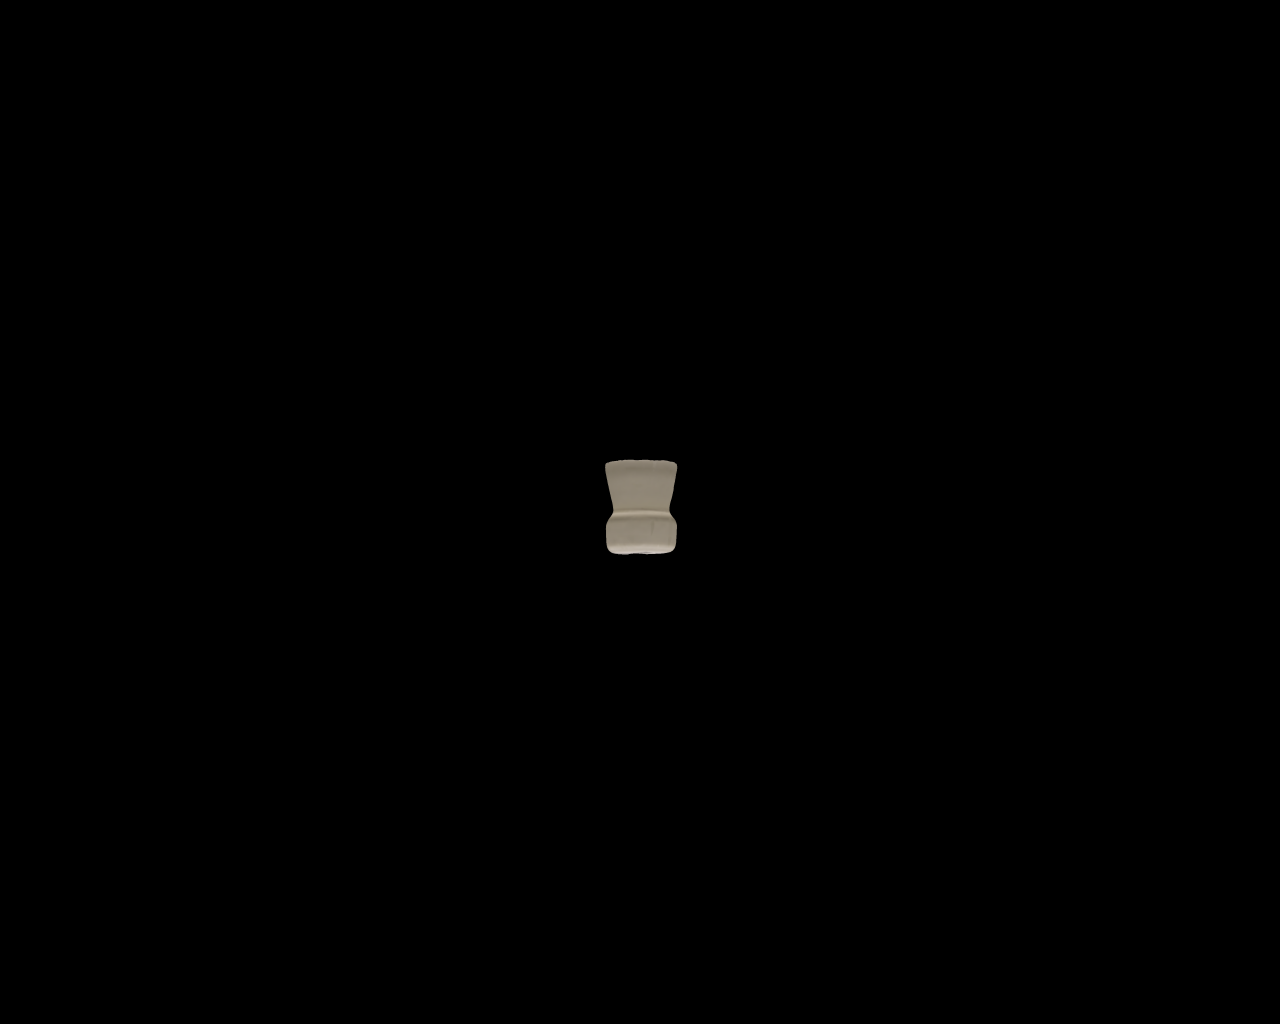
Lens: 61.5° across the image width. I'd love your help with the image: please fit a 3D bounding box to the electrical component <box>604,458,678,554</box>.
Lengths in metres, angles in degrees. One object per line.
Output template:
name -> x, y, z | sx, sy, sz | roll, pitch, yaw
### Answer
electrical component -> 0.001, -0.003, 0.650 | 0.045, 0.055, 0.045 | 0, -5, 0
